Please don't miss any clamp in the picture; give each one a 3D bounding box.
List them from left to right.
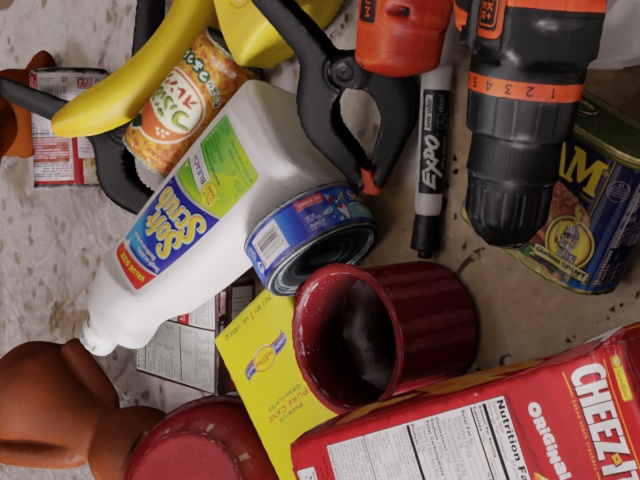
[{"bbox_3d":[-0.160,-0.089,0.852,0.165,0.036,0.210,-26,82,15],"label":"clamp"},{"bbox_3d":[0.008,-0.113,0.672,0.120,0.039,0.171,3,108,22],"label":"clamp"}]

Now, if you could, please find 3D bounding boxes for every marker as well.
[{"bbox_3d":[0.069,-0.048,0.662,0.020,0.020,0.121,13,105,45],"label":"marker"}]

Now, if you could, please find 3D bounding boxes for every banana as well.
[{"bbox_3d":[-0.126,-0.146,0.808,0.070,0.037,0.198,38,96,22],"label":"banana"}]

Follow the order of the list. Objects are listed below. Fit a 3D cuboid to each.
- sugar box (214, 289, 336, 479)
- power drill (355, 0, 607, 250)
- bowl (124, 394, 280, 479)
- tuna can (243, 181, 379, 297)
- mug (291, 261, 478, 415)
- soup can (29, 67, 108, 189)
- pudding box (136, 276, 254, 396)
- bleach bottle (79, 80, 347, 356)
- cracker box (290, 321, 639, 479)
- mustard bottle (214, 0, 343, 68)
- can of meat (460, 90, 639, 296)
[{"bbox_3d":[-0.002,0.121,0.740,0.093,0.048,0.176,-46,61,39],"label":"sugar box"},{"bbox_3d":[0.076,-0.106,0.546,0.188,0.057,0.184,-137,51,-63],"label":"power drill"},{"bbox_3d":[-0.086,0.188,0.775,0.162,0.055,0.162,-7,71,19],"label":"bowl"},{"bbox_3d":[-0.005,0.001,0.698,0.086,0.085,0.034,-48,62,38],"label":"tuna can"},{"bbox_3d":[0.035,0.052,0.665,0.117,0.081,0.093,26,113,42],"label":"mug"},{"bbox_3d":[-0.215,-0.096,0.922,0.069,0.068,0.102,4,97,46],"label":"soup can"},{"bbox_3d":[-0.101,0.069,0.844,0.114,0.039,0.090,9,101,48],"label":"pudding box"},{"bbox_3d":[-0.094,0.005,0.770,0.251,0.067,0.103,-45,52,27],"label":"bleach bottle"},{"bbox_3d":[0.113,0.090,0.528,0.214,0.163,0.072,-28,77,45],"label":"cracker box"},{"bbox_3d":[-0.055,-0.223,0.745,0.096,0.058,0.192,-40,66,41],"label":"mustard bottle"},{"bbox_3d":[0.131,-0.030,0.573,0.102,0.057,0.084,41,125,37],"label":"can of meat"}]
